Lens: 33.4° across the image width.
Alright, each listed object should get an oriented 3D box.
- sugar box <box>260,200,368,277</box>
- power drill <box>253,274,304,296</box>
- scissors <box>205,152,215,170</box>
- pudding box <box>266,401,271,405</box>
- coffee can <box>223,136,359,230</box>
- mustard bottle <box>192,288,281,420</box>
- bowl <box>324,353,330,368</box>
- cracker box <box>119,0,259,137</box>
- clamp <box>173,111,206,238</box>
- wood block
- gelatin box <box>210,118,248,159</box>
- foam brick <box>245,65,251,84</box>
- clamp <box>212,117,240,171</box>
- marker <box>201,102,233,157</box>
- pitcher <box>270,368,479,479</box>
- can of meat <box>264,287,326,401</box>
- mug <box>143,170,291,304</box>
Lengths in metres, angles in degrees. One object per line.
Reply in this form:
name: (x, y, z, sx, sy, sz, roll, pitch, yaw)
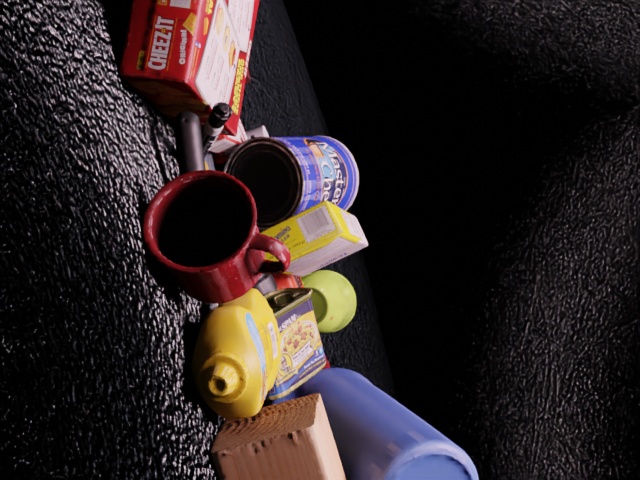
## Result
sugar box: (-0.008, 0.001, 1.174, 0.048, 0.093, 0.176, 65, 8, 6)
power drill: (-0.063, 0.055, 1.207, 0.187, 0.057, 0.184, -83, 154, -72)
scissors: (-0.130, -0.101, 1.163, 0.096, 0.016, 0.202, 61, 14, -67)
pudding box: (-0.026, 0.214, 1.197, 0.090, 0.039, 0.113, -75, 149, -80)
coffee can: (-0.031, -0.067, 1.211, 0.140, 0.103, 0.103, -11, 85, -62)
mustard bottle: (-0.073, 0.103, 0.924, 0.191, 0.058, 0.096, -59, 141, -83)
bowl: (-0.005, 0.215, 1.317, 0.162, 0.055, 0.162, -16, 90, -85)
cracker box: (-0.119, -0.204, 1.026, 0.213, 0.072, 0.164, 46, 52, -80)
clamp: (-0.112, -0.021, 0.999, 0.120, 0.039, 0.171, 76, 7, -66)
wood block: (-0.016, 0.250, 0.915, 0.090, 0.091, 0.206, -72, 146, -79)
gelatin box: (-0.114, -0.131, 1.178, 0.073, 0.030, 0.089, 67, 13, 11)
foam brick: (-0.123, -0.196, 1.187, 0.051, 0.078, 0.053, 49, 28, -79)
clamp: (-0.117, -0.152, 1.308, 0.210, 0.036, 0.164, -86, 167, -68)
marker: (-0.109, -0.100, 1.033, 0.121, 0.020, 0.020, 135, -55, -60)
pitcher: (0.061, 0.220, 1.051, 0.243, 0.149, 0.145, 18, -57, 67)
can of meat: (-0.043, 0.104, 1.077, 0.101, 0.058, 0.084, -29, 109, -48)
mug: (-0.080, 0.004, 0.880, 0.081, 0.117, 0.093, 74, 29, -63)
